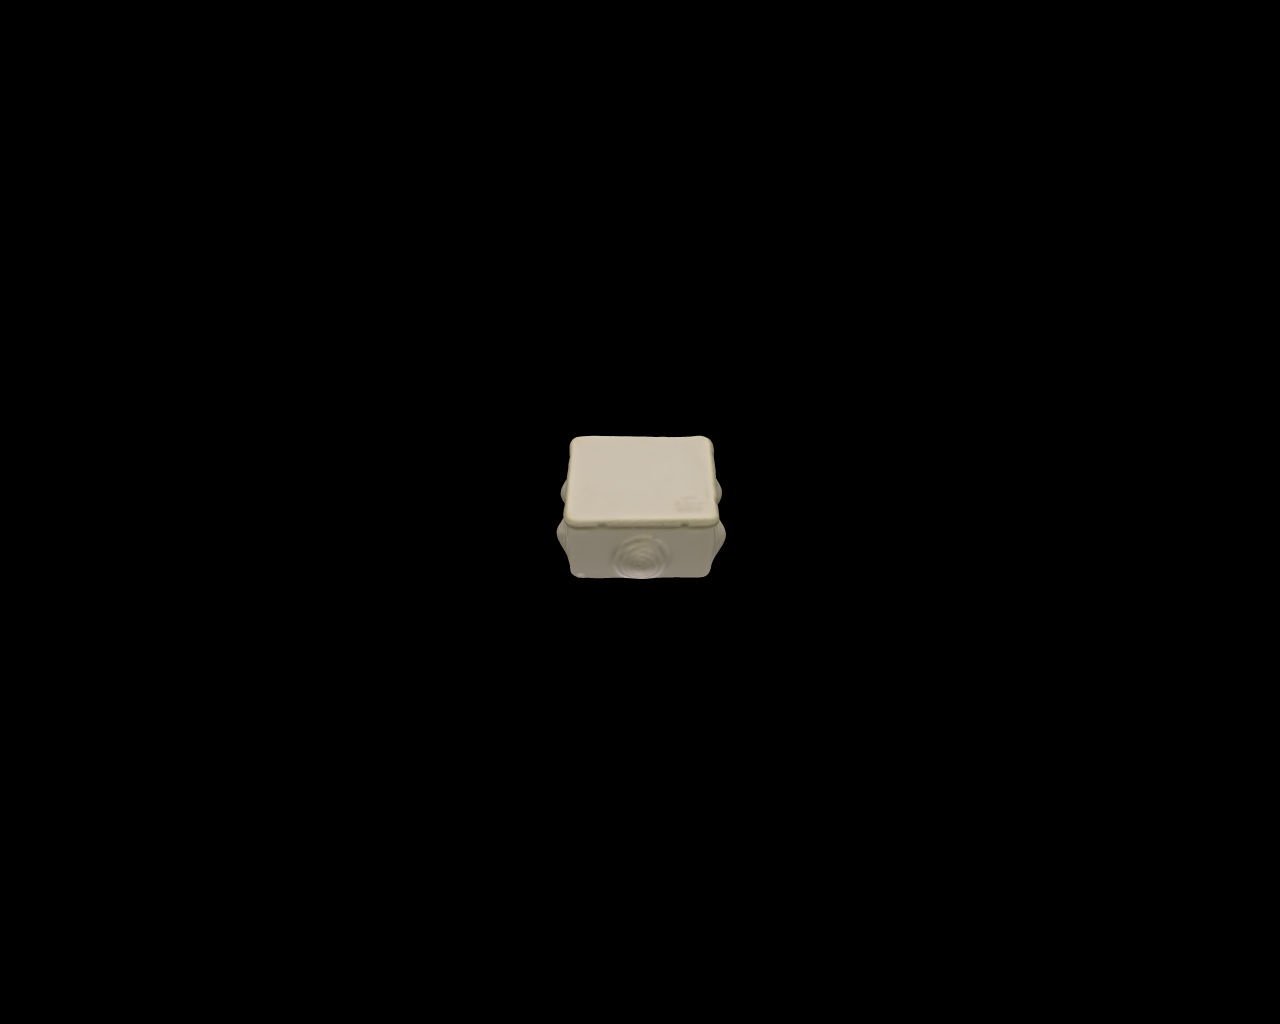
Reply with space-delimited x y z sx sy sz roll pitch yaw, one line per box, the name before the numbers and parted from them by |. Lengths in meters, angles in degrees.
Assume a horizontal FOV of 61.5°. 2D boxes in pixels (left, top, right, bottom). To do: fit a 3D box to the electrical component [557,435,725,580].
electrical component | 0.001 -0.003 0.650 0.100 0.048 0.100 0 37 0
